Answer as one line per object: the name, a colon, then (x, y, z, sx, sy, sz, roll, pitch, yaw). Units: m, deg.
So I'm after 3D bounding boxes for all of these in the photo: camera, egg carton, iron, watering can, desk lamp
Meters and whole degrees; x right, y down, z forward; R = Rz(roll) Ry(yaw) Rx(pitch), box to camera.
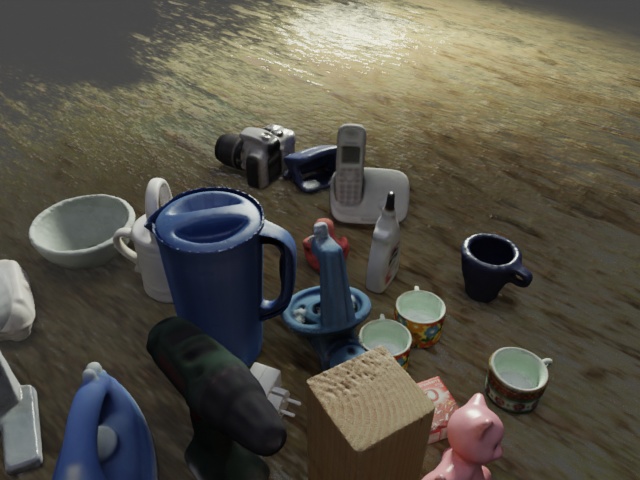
camera: (-0.138, -0.192, 1.187, 0.136, 0.101, 0.143, 18, 42, 20)
egg carton: (-0.481, 0.094, 0.845, 0.107, 0.069, 0.150, -19, 43, -23)
iron: (-0.249, 0.223, 0.632, 0.119, 0.141, 0.257, -8, 39, -11)
watering can: (-0.228, -0.007, 0.879, 0.173, 0.194, 0.100, -13, 41, -17)
desk lamp: (-0.408, 0.142, 0.671, 0.118, 0.214, 0.202, -17, 42, -21)

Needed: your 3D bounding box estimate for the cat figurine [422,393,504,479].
cat figurine: (0.161, 0.239, 0.641, 0.067, 0.118, 0.128, 29, 47, 31)

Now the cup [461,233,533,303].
cup: (0.270, 0.057, 0.890, 0.092, 0.095, 0.117, -30, 48, -32)

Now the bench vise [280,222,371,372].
bench vise: (0.031, 0.096, 0.735, 0.122, 0.220, 0.206, -27, 46, -30)

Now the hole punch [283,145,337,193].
hole punch: (-0.014, -0.160, 1.157, 0.109, 0.091, 0.100, -20, 43, -24)

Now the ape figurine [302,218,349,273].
ape figurine: (0.009, 0.003, 0.953, 0.077, 0.092, 0.076, 10, 40, 11)

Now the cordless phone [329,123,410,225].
cordless phone: (0.091, -0.119, 1.033, 0.147, 0.185, 0.094, 1, 39, 0)

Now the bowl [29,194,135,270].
bowl: (-0.391, -0.002, 0.964, 0.167, 0.075, 0.167, 1, 39, 0)

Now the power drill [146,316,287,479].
power drill: (-0.107, 0.193, 0.620, 0.076, 0.208, 0.228, -28, 47, -31)

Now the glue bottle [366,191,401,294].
glue bottle: (0.103, -0.001, 0.896, 0.037, 0.173, 0.078, 17, 41, 19)
